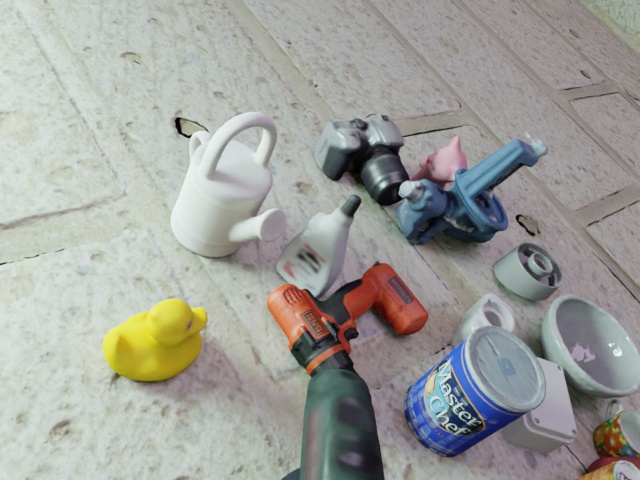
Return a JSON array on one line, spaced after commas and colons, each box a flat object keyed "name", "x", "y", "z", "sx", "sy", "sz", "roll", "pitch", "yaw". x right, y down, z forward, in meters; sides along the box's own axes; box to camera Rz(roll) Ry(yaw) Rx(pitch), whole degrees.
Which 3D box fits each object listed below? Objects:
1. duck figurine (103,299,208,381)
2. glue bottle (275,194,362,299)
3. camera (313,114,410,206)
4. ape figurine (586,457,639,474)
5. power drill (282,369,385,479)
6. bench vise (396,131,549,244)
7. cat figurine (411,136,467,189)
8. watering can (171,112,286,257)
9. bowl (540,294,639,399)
[{"name": "duck figurine", "x": -0.163, "y": 0.094, "z": 0.585, "sx": 0.105, "sy": 0.086, "sz": 0.077, "roll": -5, "pitch": 55, "yaw": -34}, {"name": "glue bottle", "x": 0.006, "y": 0.003, "z": 0.703, "sx": 0.078, "sy": 0.173, "sz": 0.037, "roll": 38, "pitch": 43, "yaw": 5}, {"name": "camera", "x": 0.084, "y": -0.130, "z": 0.920, "sx": 0.144, "sy": 0.100, "sz": 0.136, "roll": -2, "pitch": 53, "yaw": -32}, {"name": "ape figurine", "x": 0.393, "y": 0.306, "z": 0.726, "sx": 0.078, "sy": 0.092, "sz": 0.076, "roll": -13, "pitch": 60, "yaw": -38}, {"name": "power drill", "x": -0.008, "y": 0.233, "z": 0.466, "sx": 0.076, "sy": 0.208, "sz": 0.229, "roll": 20, "pitch": 45, "yaw": -14}, {"name": "bench vise", "x": 0.232, "y": -0.070, "z": 0.868, "sx": 0.208, "sy": 0.219, "sz": 0.121, "roll": -11, "pitch": 59, "yaw": -37}, {"name": "cat figurine", "x": 0.219, "y": -0.135, "z": 0.992, "sx": 0.067, "sy": 0.117, "sz": 0.128, "roll": 32, "pitch": 43, "yaw": -2}, {"name": "watering can", "x": -0.102, "y": -0.069, "z": 0.687, "sx": 0.173, "sy": 0.194, "sz": 0.101, "roll": 38, "pitch": 43, "yaw": 5}, {"name": "bowl", "x": 0.391, "y": 0.169, "z": 0.857, "sx": 0.168, "sy": 0.074, "sz": 0.167, "roll": 17, "pitch": 46, "yaw": -18}]
